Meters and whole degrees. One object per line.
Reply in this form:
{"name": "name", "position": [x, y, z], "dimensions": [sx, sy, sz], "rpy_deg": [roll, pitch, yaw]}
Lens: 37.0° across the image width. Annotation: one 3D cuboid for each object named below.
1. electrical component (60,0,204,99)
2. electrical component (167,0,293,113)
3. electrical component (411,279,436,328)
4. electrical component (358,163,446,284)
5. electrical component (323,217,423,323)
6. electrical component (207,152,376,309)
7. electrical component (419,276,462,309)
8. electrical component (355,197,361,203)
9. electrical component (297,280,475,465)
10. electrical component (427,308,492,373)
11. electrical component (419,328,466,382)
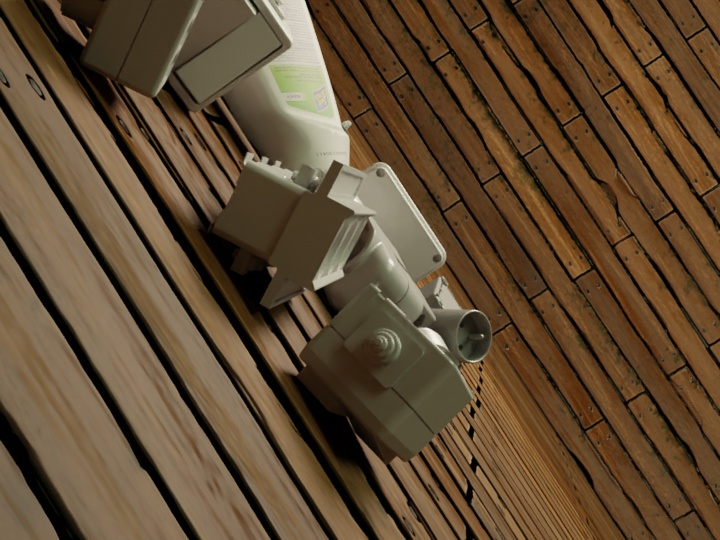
{"name": "electrical component", "position": [-0.119, -0.131, 0.519], "dimensions": [0.077, 0.065, 0.047], "rpy_deg": [25, 14, -12]}
{"name": "electrical component", "position": [-0.087, -0.154, 0.690], "dimensions": [0.061, 0.096, 0.061], "rpy_deg": [54, 7, -21]}
{"name": "electrical component", "position": [0.016, 0.012, 0.867], "dimensions": [0.065, 0.047, 0.076], "rpy_deg": [50, 9, -45]}
{"name": "electrical component", "position": [0.020, -0.036, 1.003], "dimensions": [0.113, 0.078, 0.057], "rpy_deg": [56, 3, -5]}
{"name": "electrical component", "position": [0.000, 0.000, 0.778], "dimensions": [0.059, 0.054, 0.095], "rpy_deg": [52, 8, -37]}
{"name": "electrical component", "position": [-0.034, -0.026, 0.580], "dimensions": [0.063, 0.078, 0.121], "rpy_deg": [28, 5, 4]}
{"name": "electrical component", "position": [0.065, 0.054, 1.002], "dimensions": [0.061, 0.061, 0.096], "rpy_deg": [57, 13, -5]}
{"name": "electrical component", "position": [-0.010, -0.036, 0.931], "dimensions": [0.081, 0.043, 0.043], "rpy_deg": [56, 6, -9]}
{"name": "electrical component", "position": [0.012, 0.055, 0.543], "dimensions": [0.062, 0.061, 0.096], "rpy_deg": [44, -4, 21]}
{"name": "electrical component", "position": [0.066, 0.072, 0.891], "dimensions": [0.044, 0.077, 0.079], "rpy_deg": [5, 86, -41]}
{"name": "electrical component", "position": [0.052, 0.077, 0.831], "dimensions": [0.045, 0.045, 0.055], "rpy_deg": [51, 8, -40]}
